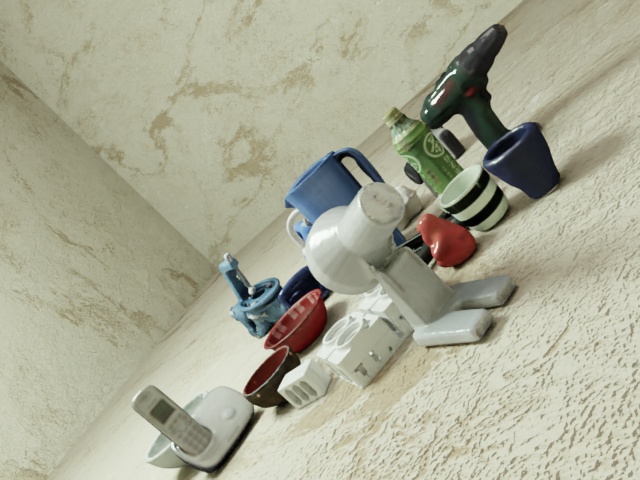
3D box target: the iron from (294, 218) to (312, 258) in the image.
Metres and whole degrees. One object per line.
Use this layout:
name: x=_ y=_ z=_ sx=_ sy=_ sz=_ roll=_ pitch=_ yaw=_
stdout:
iron: x=-0.023 y=0.001 z=1.550 sx=0.119 sy=0.141 sz=0.258 roll=-47 pitch=10 yaw=-14

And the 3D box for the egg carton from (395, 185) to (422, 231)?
egg carton: x=0.160 y=-0.065 z=1.286 sx=0.107 sy=0.069 sz=0.150 roll=-47 pitch=10 yaw=-14

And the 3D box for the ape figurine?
ape figurine: x=0.184 y=-0.004 z=0.868 sx=0.076 sy=0.092 sz=0.078 roll=-32 pitch=16 yaw=50

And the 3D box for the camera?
camera: x=0.256 y=-0.208 z=1.396 sx=0.137 sy=0.101 sz=0.143 roll=-46 pitch=10 yaw=-8

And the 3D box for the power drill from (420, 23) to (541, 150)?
power drill: x=0.307 y=-0.255 z=1.065 sx=0.229 sy=0.208 sz=0.076 roll=-35 pitch=14 yaw=44

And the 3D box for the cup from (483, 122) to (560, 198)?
cup: x=0.297 y=-0.110 z=0.838 sx=0.091 sy=0.095 sz=0.117 roll=-43 pitch=10 yaw=6

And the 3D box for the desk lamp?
desk lamp: x=0.097 y=0.027 z=0.730 sx=0.118 sy=0.213 sz=0.203 roll=-50 pitch=11 yaw=-27

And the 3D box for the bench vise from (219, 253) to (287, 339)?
bench vise: x=-0.186 y=0.140 z=1.402 sx=0.207 sy=0.220 sz=0.121 roll=-39 pitch=11 yaw=29

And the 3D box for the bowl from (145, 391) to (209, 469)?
bowl: x=-0.252 y=0.379 z=1.105 sx=0.167 sy=0.075 sz=0.167 roll=-43 pitch=10 yaw=10

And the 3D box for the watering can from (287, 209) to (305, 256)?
watering can: x=0.010 y=0.006 z=1.238 sx=0.101 sy=0.194 sz=0.173 roll=-43 pitch=10 yaw=6

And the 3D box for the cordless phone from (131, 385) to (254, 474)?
cordless phone: x=-0.219 y=0.295 z=0.993 sx=0.094 sy=0.185 sz=0.148 roll=-32 pitch=16 yaw=50

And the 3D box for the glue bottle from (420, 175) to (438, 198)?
glue bottle: x=0.213 y=-0.149 z=1.112 sx=0.078 sy=0.173 sz=0.037 roll=-32 pitch=16 yaw=51

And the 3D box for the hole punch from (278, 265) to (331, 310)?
hole punch: x=-0.044 y=0.118 z=1.298 sx=0.109 sy=0.091 sz=0.101 roll=-47 pitch=10 yaw=-12
